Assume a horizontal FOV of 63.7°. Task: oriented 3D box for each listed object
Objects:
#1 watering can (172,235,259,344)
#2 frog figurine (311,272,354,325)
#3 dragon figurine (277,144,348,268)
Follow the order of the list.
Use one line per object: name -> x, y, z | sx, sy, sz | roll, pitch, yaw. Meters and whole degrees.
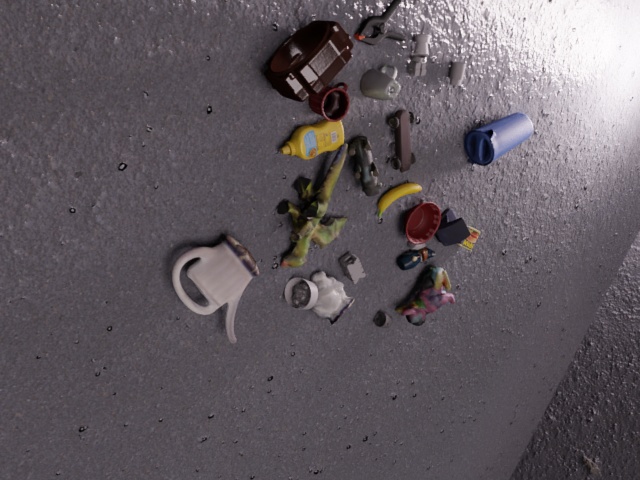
watering can -> -0.267, 0.132, 1.457 | 0.226, 0.105, 0.341 | -41, 129, -12
frog figurine -> 0.018, 0.182, 1.704 | 0.137, 0.123, 0.159 | -43, 94, 1
dragon figurine -> 0.005, -0.079, 1.573 | 0.410, 0.124, 0.239 | -52, 148, -1
